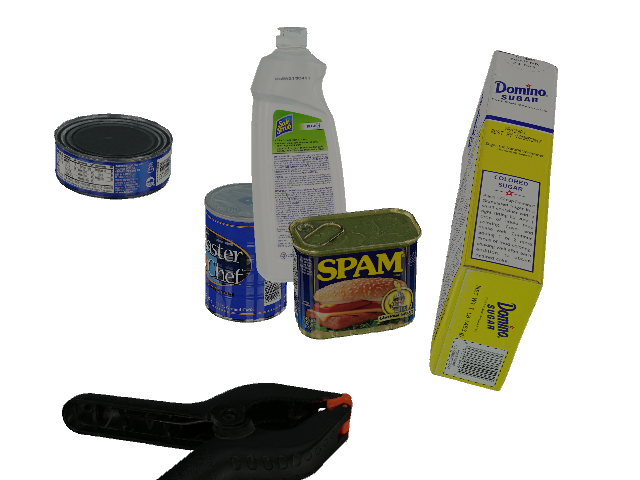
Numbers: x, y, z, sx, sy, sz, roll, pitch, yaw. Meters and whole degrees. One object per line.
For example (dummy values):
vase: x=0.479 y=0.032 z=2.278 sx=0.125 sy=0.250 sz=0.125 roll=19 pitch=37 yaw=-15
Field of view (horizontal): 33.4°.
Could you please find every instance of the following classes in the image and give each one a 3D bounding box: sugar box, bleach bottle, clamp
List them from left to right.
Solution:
clamp: x=-0.056 y=0.121 z=0.611 sx=0.171 sy=0.039 sz=0.120 roll=-5 pitch=34 yaw=-17
bleach bottle: x=-0.019 y=-0.087 z=1.077 sx=0.102 sy=0.251 sz=0.068 roll=-6 pitch=15 yaw=-19
sugar box: x=0.099 y=-0.015 z=0.593 sx=0.048 sy=0.176 sz=0.093 roll=15 pitch=-42 yaw=4

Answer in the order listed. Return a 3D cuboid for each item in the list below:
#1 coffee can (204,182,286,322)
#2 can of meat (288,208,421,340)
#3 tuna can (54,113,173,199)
coffee can: x=-0.089 y=0.014 z=1.295 sx=0.103 sy=0.140 sz=0.103 roll=2 pitch=26 yaw=-1
can of meat: x=0.027 y=0.027 z=0.851 sx=0.102 sy=0.084 sz=0.057 roll=-6 pitch=29 yaw=-9
tuna can: x=-0.153 y=-0.063 z=0.789 sx=0.086 sy=0.034 sz=0.086 roll=5 pitch=27 yaw=-3
